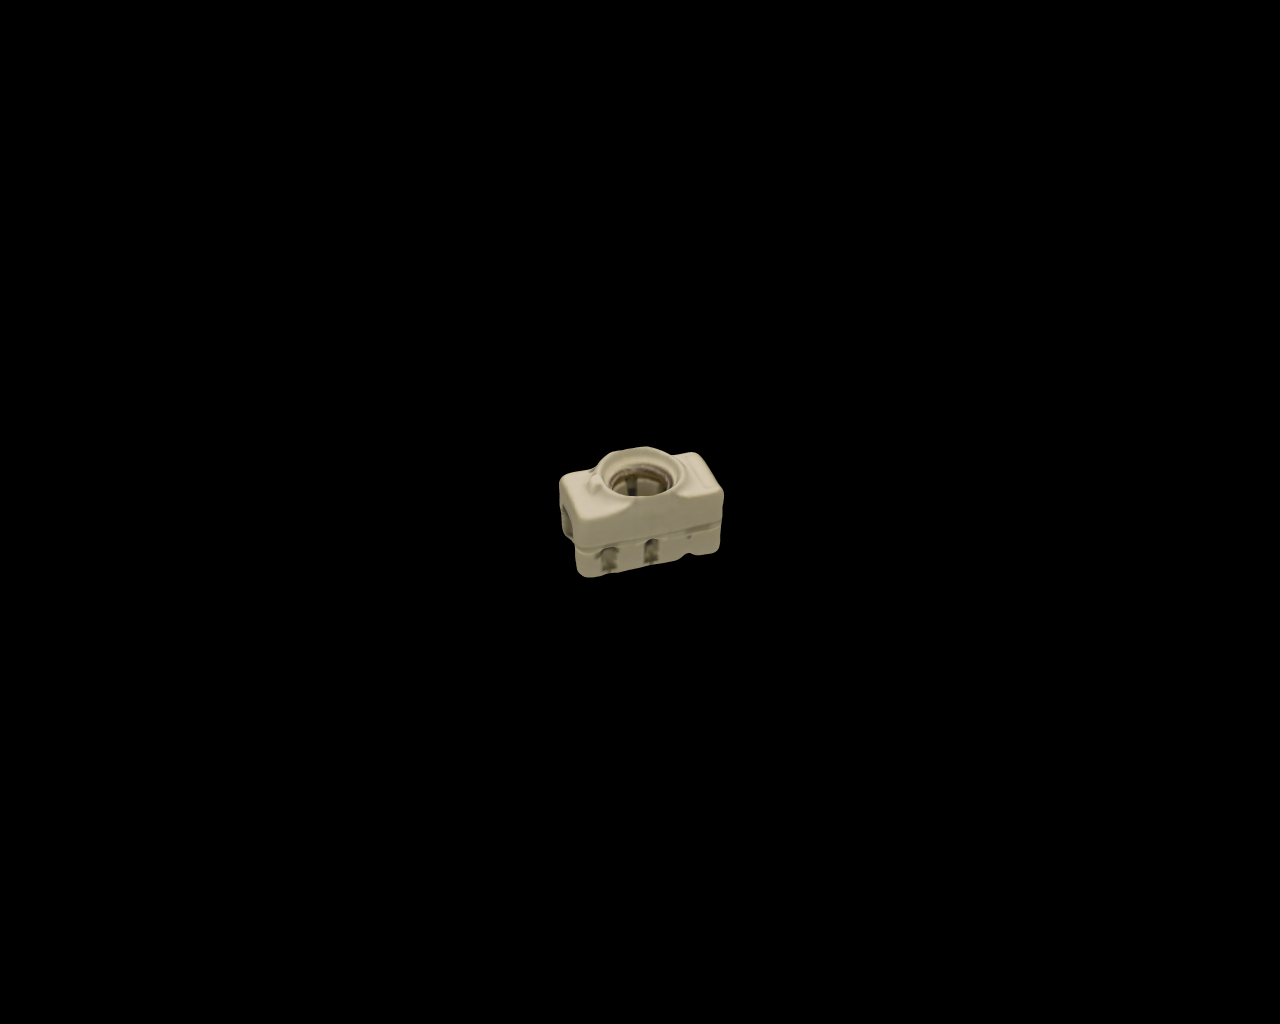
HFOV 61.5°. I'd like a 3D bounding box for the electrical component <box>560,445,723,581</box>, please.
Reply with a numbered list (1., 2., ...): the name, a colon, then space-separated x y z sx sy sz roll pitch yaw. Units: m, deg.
1. electrical component: 0.001 -0.003 0.650 0.089 0.055 0.050 -11 39 -13
